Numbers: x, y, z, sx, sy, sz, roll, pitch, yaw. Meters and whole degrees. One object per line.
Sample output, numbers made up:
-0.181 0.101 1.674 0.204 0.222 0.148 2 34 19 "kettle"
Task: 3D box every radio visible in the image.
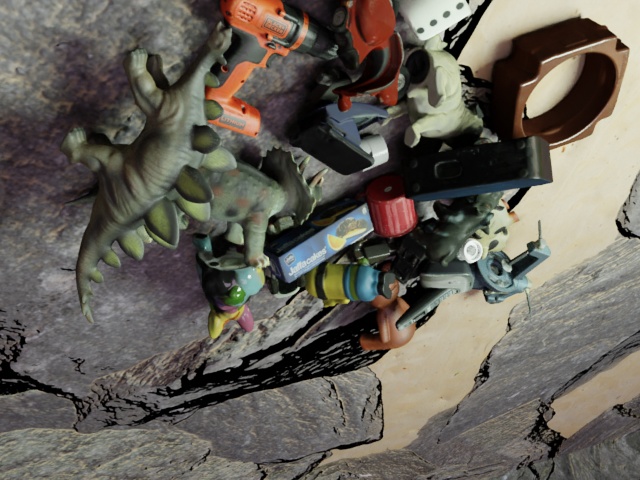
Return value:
0.257 -0.114 0.895 0.230 0.073 0.131 -8 177 30 "radio"

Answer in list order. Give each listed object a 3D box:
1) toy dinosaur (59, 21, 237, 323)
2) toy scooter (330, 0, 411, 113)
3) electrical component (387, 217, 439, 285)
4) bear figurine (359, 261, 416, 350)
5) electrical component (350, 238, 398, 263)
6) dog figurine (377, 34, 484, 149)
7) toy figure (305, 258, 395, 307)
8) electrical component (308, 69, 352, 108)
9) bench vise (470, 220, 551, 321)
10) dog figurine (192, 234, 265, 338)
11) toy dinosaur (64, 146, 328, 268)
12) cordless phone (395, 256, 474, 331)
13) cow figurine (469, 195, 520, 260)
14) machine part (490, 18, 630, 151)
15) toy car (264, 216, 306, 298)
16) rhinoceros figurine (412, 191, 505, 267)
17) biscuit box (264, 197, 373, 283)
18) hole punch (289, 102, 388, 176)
-0.242 -0.081 0.724 0.198 0.105 0.471 42 113 -1 "toy dinosaur"
0.058 -0.250 0.730 0.135 0.075 0.183 -43 131 -25 "toy scooter"
0.210 0.016 1.096 0.115 0.058 0.134 -25 150 -44 "electrical component"
0.134 0.149 1.204 0.132 0.120 0.195 -5 124 45 "bear figurine"
0.112 0.020 1.102 0.102 0.045 0.078 -14 165 -6 "electrical component"
0.206 -0.230 0.860 0.190 0.121 0.172 -8 141 -36 "dog figurine"
0.054 0.080 1.068 0.180 0.082 0.089 -1 135 32 "toy figure"
0.013 -0.222 0.797 0.063 0.021 0.094 -43 164 27 "electrical component"
0.436 0.069 1.220 0.223 0.129 0.240 19 142 -18 "bench vise"
-0.161 0.101 0.973 0.108 0.192 0.219 -11 122 -18 "dog figurine"
-0.167 -0.078 0.834 0.405 0.131 0.192 12 111 -23 "toy dinosaur"
0.217 0.108 1.085 0.184 0.089 0.146 -40 157 -2 "cordless phone"
0.338 -0.035 1.109 0.127 0.086 0.194 -34 134 15 "cow figurine"
0.398 -0.255 0.911 0.201 0.087 0.201 -20 136 -4 "machine part"
-0.068 0.034 1.026 0.073 0.056 0.201 -15 134 -18 "toy car"
0.258 -0.035 0.982 0.190 0.112 0.073 -45 116 -15 "rhinoceros figurine"
-0.002 -0.003 0.952 0.203 0.063 0.059 -33 124 -24 "biscuit box"
0.029 -0.168 0.819 0.115 0.142 0.092 27 80 -22 "hole punch"
